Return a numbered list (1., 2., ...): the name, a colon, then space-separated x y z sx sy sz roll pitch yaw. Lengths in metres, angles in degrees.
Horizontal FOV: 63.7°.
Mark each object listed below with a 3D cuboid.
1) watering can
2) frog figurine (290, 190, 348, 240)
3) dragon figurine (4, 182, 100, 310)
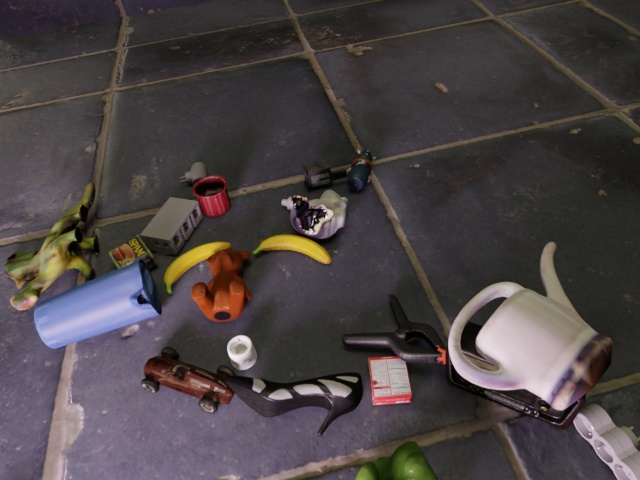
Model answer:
1. watering can: 0.373 0.136 0.854 0.352 0.101 0.227 -34 51 -26
2. frog figurine: 0.004 -0.067 1.323 0.137 0.122 0.160 4 9 23
3. dragon figurine: -0.697 0.017 1.318 0.243 0.119 0.420 -19 43 0
